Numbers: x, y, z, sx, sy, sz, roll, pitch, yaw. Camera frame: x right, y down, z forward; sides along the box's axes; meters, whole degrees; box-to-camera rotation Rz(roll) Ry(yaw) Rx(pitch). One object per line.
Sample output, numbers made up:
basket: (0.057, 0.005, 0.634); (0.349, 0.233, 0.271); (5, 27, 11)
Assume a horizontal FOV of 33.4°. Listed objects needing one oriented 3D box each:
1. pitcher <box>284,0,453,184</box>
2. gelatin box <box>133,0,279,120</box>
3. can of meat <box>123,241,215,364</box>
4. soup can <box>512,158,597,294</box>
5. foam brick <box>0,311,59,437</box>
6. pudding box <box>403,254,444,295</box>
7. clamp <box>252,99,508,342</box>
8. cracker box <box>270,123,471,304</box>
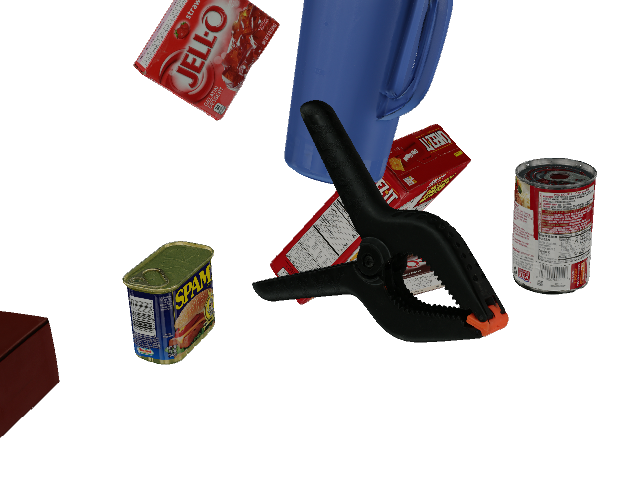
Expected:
pitcher: (0.042, -0.180, 1.084); (0.145, 0.243, 0.149); (11, 18, -1)
gelatin box: (-0.085, -0.146, 0.799); (0.073, 0.089, 0.030); (30, 6, -33)
can of meat: (-0.143, 0.060, 1.037); (0.057, 0.084, 0.102); (9, 27, 21)
soup can: (0.202, -0.012, 0.923); (0.068, 0.102, 0.068); (-3, 24, 1)
foam brick: (-0.219, 0.088, 0.708); (0.053, 0.051, 0.078); (7, 29, 23)
pudding box: (0.148, 0.042, 1.587); (0.113, 0.039, 0.090); (-16, 25, -20)
clamp: (0.042, 0.001, 0.757); (0.210, 0.165, 0.036); (24, 25, 34)
cracker box: (0.056, -0.033, 1.257); (0.214, 0.072, 0.163); (-48, -12, 35)
